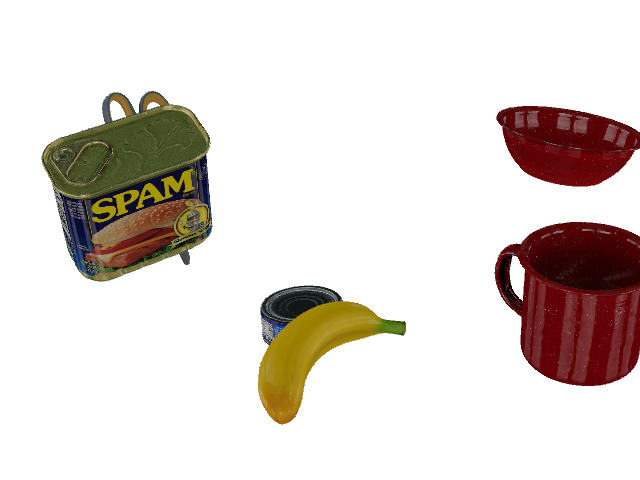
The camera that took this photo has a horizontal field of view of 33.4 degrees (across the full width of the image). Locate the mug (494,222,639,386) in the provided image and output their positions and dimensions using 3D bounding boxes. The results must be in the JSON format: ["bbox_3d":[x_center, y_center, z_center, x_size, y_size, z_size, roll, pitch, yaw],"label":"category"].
[{"bbox_3d":[0.170,0.041,0.735,0.117,0.081,0.093,22,38,35],"label":"mug"}]

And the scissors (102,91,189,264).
[{"bbox_3d":[-0.172,-0.081,1.189,0.016,0.201,0.096,-16,20,45],"label":"scissors"}]

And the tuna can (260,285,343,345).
[{"bbox_3d":[-0.018,0.078,1.079,0.086,0.034,0.086,-4,23,2],"label":"tuna can"}]

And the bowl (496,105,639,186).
[{"bbox_3d":[0.270,-0.100,1.176,0.162,0.055,0.162,6,23,-3],"label":"bowl"}]

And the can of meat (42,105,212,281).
[{"bbox_3d":[-0.121,-0.029,0.693,0.102,0.084,0.057,-21,51,-19],"label":"can of meat"}]

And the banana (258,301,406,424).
[{"bbox_3d":[-0.004,0.086,0.842,0.070,0.037,0.197,11,23,29],"label":"banana"}]
